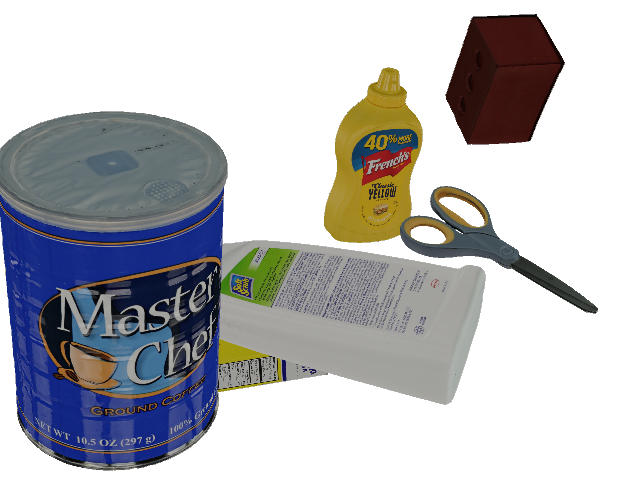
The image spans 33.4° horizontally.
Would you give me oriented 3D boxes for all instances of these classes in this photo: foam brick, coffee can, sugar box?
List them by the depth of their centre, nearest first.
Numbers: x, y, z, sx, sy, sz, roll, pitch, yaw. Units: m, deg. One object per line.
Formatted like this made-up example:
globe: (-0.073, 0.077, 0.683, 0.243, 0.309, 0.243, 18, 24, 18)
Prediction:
coffee can: (-0.098, 0.023, 0.511, 0.103, 0.140, 0.103, 4, 32, -2)
foam brick: (0.127, -0.112, 0.747, 0.051, 0.053, 0.078, -7, -37, -16)
sugar box: (-0.088, 0.098, 1.009, 0.176, 0.048, 0.093, -11, 36, -8)

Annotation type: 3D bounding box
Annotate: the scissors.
scissors: (0.147, 0.017, 0.956, 0.096, 0.016, 0.202, -22, 46, -17)

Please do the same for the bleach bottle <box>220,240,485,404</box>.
bleach bottle: (-0.016, 0.039, 0.767, 0.251, 0.068, 0.102, 14, 44, 14)

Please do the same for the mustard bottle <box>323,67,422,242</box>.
mustard bottle: (0.061, -0.092, 1.143, 0.096, 0.192, 0.058, -6, 32, -23)
